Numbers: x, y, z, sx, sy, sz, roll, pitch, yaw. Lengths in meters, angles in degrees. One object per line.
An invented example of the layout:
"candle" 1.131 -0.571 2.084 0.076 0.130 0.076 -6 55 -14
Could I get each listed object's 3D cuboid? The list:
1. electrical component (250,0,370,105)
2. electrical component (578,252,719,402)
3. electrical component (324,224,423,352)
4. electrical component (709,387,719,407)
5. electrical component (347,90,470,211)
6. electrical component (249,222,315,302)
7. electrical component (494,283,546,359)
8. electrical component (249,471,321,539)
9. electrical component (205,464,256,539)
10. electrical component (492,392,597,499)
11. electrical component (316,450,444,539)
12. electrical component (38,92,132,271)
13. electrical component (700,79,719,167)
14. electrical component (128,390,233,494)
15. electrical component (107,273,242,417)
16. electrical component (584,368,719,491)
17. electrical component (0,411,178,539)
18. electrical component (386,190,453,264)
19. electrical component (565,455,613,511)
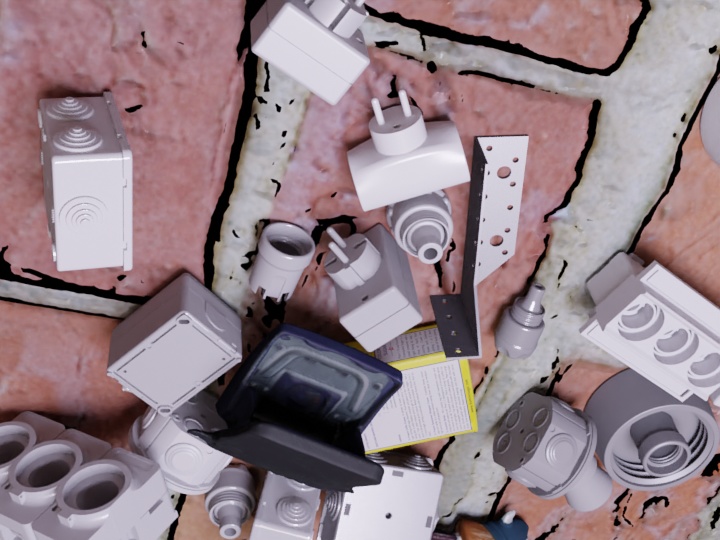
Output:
"electrical component" -0.021 -0.157 0.675 0.066 0.047 0.076 31 116 -24
"electrical component" 0.236 0.042 0.837 0.121 0.063 0.078 32 115 -26
"electrical component" 0.000 0.000 0.765 0.047 0.083 0.075 -32 122 15
"electrical component" 0.338 0.082 0.888 0.083 0.047 0.075 21 120 -20
"electrical component" 0.029 -0.086 0.733 0.077 0.043 0.079 -16 125 4
"electrical component" -0.058 -0.005 0.782 0.040 0.040 0.046 13 128 -16
"electrical component" 0.128 0.038 0.838 0.035 0.035 0.061 11 120 -14
"electrical component" -0.065 0.215 0.899 0.048 0.099 0.099 15 122 -2
"electrical component" -0.109 0.196 0.901 0.043 0.062 0.043 -3 125 -5
"electrical component" 0.152 0.144 0.889 0.051 0.080 0.080 32 116 -20
"electrical component" 0.018 0.200 0.906 0.100 0.048 0.099 11 92 -15
"electrical component" -0.178 -0.057 0.695 0.048 0.099 0.099 -5 126 -19
"electrical component" 0.301 -0.097 0.749 0.108 0.060 0.108 -4 125 -5
"electrical component" -0.136 0.131 0.842 0.080 0.080 0.051 29 111 -24
"electrical component" -0.142 0.057 0.800 0.096 0.061 0.062 -37 121 17
"electrical component" 0.249 0.139 0.908 0.108 0.060 0.108 -4 125 -5
"electrical component" -0.227 0.169 0.807 0.150 0.089 0.061 14 130 30
"electrical component" 0.045 -0.028 0.764 0.048 0.062 0.048 -3 124 -5
"electrical component" 0.189 0.177 0.936 0.045 0.045 0.055 -31 122 14
